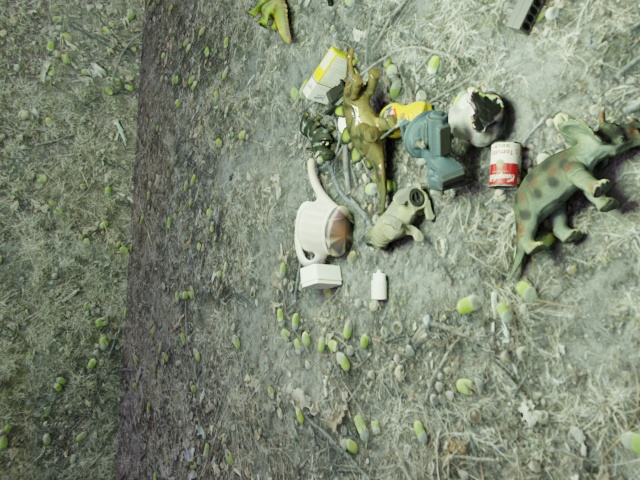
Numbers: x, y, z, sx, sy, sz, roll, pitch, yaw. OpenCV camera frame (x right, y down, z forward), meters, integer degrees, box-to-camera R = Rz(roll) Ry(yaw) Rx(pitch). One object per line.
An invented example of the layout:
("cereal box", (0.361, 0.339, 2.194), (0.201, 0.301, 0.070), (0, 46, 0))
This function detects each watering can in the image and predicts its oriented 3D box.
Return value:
("watering can", (0.005, -0.080, 1.591), (0.104, 0.347, 0.225), (6, 2, -43))

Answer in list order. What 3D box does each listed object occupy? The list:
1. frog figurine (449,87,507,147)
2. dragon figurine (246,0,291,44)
("frog figurine", (0.371, -0.286, 1.240), (0.123, 0.138, 0.158), (-22, -8, -9))
("dragon figurine", (-0.138, -0.879, 1.867), (0.121, 0.240, 0.418), (15, 27, -47))
